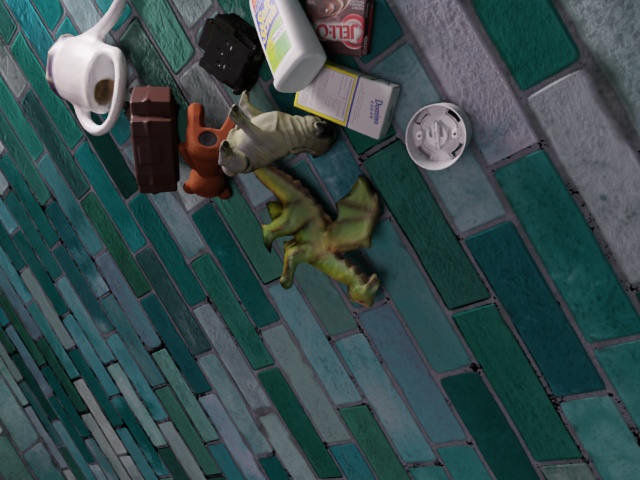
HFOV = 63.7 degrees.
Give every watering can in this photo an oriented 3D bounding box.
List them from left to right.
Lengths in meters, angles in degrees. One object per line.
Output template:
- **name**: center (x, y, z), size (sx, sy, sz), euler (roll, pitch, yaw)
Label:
- **watering can**: center (-0.515, -0.417, 1.174), size (0.226, 0.105, 0.343), euler (22, 108, 25)

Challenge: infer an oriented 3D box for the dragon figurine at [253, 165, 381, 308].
- **dragon figurine**: center (0.003, -0.050, 0.996), size (0.241, 0.123, 0.409), euler (-18, 93, 20)
